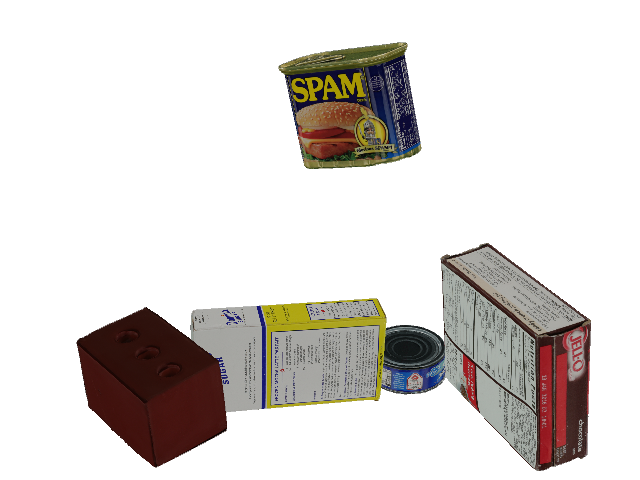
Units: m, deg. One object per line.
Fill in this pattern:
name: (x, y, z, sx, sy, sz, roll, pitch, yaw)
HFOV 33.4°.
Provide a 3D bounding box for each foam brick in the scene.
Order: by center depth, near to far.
foam brick: (-0.100, 0.086, 0.632, 0.052, 0.051, 0.078, -25, 38, -35)

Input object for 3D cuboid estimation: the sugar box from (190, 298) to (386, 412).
sugar box: (-0.031, 0.106, 0.984, 0.176, 0.093, 0.048, -1, 25, -8)

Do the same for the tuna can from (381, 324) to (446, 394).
tuna can: (0.093, 0.127, 1.147, 0.086, 0.034, 0.086, -1, 28, 0)

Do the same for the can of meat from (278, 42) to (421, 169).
can of meat: (0.024, -0.103, 0.830, 0.102, 0.084, 0.057, 1, 21, 38)

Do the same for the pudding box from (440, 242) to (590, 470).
pudding box: (0.111, 0.065, 0.621, 0.039, 0.090, 0.114, -14, 27, -19)
